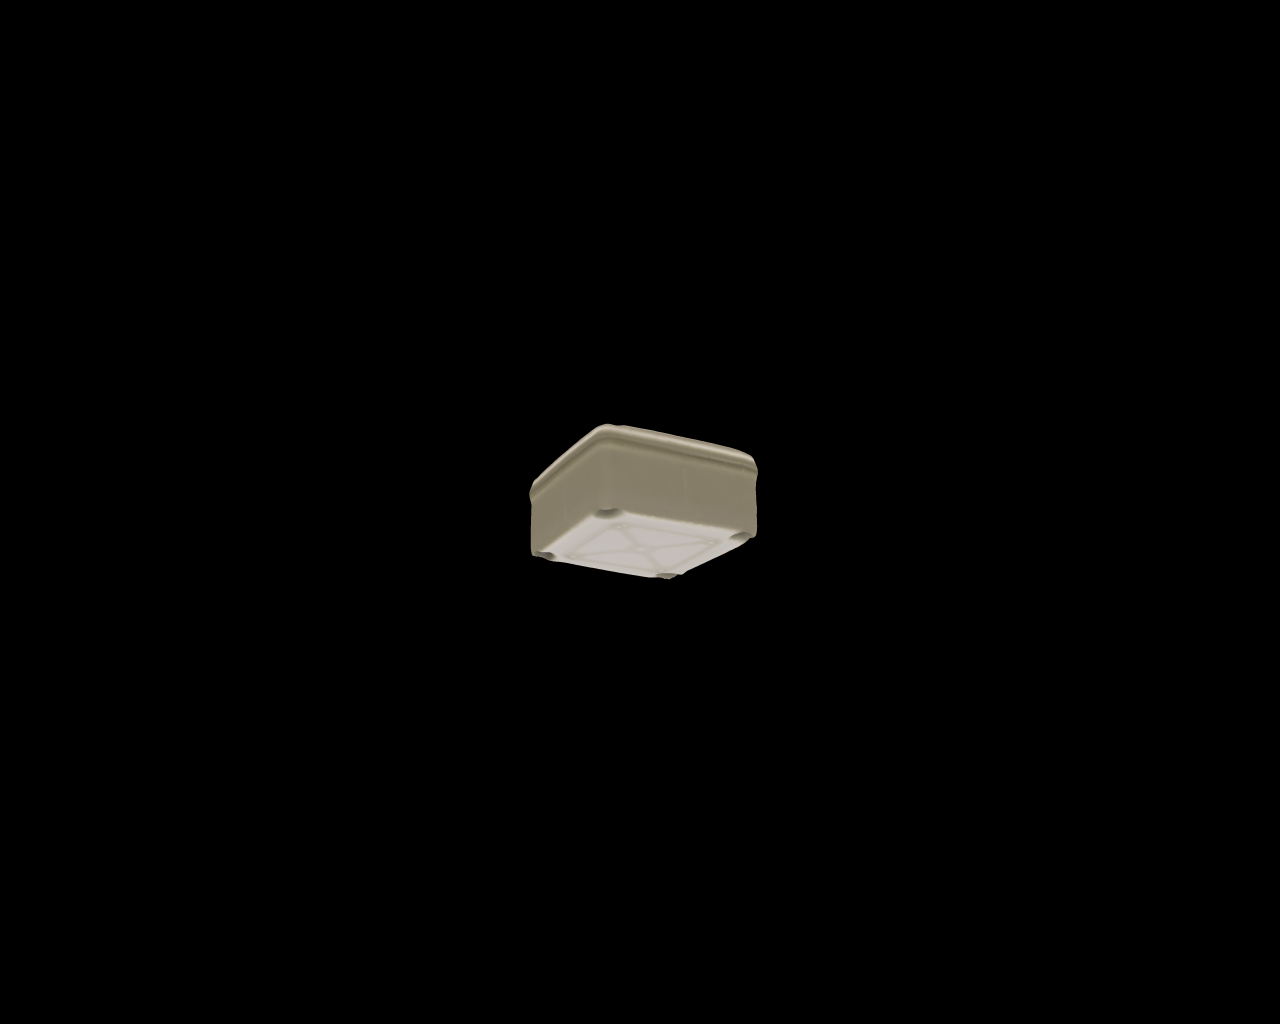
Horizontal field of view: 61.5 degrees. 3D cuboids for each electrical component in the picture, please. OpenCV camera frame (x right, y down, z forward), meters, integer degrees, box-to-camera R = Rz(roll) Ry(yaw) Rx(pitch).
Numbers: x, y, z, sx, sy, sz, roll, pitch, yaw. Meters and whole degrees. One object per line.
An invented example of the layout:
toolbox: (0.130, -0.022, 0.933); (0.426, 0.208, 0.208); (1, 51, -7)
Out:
electrical component: (0.001, -0.003, 0.650); (0.109, 0.056, 0.108); (11, -23, -27)
